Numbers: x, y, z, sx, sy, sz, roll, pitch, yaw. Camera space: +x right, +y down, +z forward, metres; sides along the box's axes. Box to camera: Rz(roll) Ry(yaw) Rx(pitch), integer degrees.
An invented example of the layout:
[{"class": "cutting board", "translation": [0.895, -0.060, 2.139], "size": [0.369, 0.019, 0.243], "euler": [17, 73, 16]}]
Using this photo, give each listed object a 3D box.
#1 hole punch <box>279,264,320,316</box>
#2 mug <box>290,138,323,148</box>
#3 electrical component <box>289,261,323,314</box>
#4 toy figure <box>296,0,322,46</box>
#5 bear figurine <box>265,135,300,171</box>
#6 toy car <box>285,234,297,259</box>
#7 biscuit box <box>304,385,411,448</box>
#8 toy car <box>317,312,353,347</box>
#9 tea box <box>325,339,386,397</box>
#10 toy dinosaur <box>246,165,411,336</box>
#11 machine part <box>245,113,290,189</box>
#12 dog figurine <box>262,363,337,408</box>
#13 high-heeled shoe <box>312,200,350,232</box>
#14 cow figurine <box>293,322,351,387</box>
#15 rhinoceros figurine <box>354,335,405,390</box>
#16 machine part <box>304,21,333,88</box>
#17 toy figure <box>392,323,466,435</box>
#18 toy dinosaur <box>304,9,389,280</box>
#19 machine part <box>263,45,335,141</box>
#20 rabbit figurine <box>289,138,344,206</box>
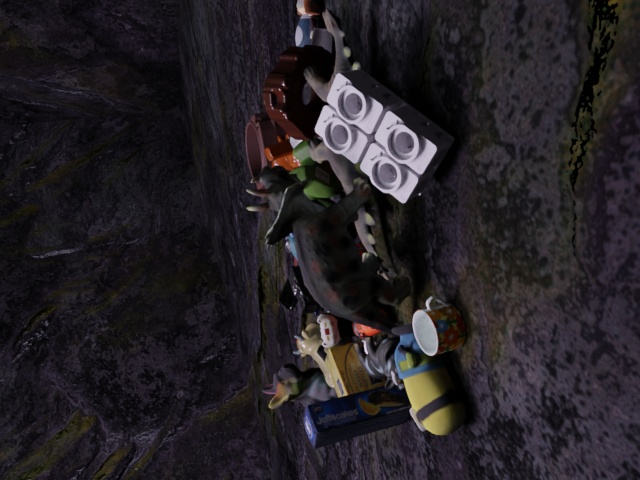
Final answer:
[{"class": "hole punch", "translation": [-0.041, 0.138, 1.464], "size": [0.115, 0.092, 0.142], "euler": [-67, 21, 4]}, {"class": "mug", "translation": [-0.017, -0.237, 1.155], "size": [0.107, 0.081, 0.109], "euler": [113, 169, -49]}, {"class": "electrical component", "translation": [-0.010, 0.100, 1.278], "size": [0.058, 0.115, 0.134], "euler": [112, 141, -55]}, {"class": "toy figure", "translation": [-0.021, -0.450, 1.107], "size": [0.064, 0.058, 0.154], "euler": [15, 116, 39]}, {"class": "bear figurine", "translation": [-0.079, -0.196, 1.298], "size": [0.120, 0.132, 0.196], "euler": [61, 162, -18]}, {"class": "toy car", "translation": [-0.013, 0.006, 1.245], "size": [0.162, 0.109, 0.102], "euler": [-123, 30, -44]}, {"class": "biscuit box", "translation": [0.073, 0.332, 1.026], "size": [0.059, 0.203, 0.062], "euler": [-117, 26, -43]}, {"class": "toy car", "translation": [0.035, 0.192, 1.194], "size": [0.201, 0.056, 0.073], "euler": [13, -115, -80]}, {"class": "tea box", "translation": [0.085, 0.305, 1.142], "size": [0.068, 0.098, 0.170], "euler": [101, 150, -50]}, {"class": "toy dinosaur", "translation": [0.025, 0.040, 0.894], "size": [0.404, 0.192, 0.131], "euler": [63, 158, -3]}, {"class": "machine part", "translation": [-0.152, -0.253, 1.546], "size": [0.201, 0.087, 0.201], "euler": [163, 97, -72]}, {"class": "dog figurine", "translation": [-0.027, 0.383, 1.323], "size": [0.109, 0.219, 0.191], "euler": [-134, 38, -64]}, {"class": "high-heeled shoe", "translation": [-0.002, -0.003, 1.077], "size": [0.086, 0.249, 0.145], "euler": [37, 120, 17]}, {"class": "cow figurine", "translation": [0.017, 0.271, 1.275], "size": [0.195, 0.127, 0.085], "euler": [-126, 34, -47]}, {"class": "rhinoceros figurine", "translation": [0.128, 0.228, 1.011], "size": [0.190, 0.073, 0.112], "euler": [143, 116, -70]}, {"class": "machine part", "translation": [-0.002, -0.369, 1.083], "size": [0.084, 0.039, 0.138], "euler": [26, 127, 14]}, {"class": "toy figure", "translation": [0.173, 0.222, 0.870], "size": [0.089, 0.082, 0.180], "euler": [130, 130, -63]}, {"class": "toy dinosaur", "translation": [0.063, -0.159, 0.952], "size": [0.199, 0.105, 0.470], "euler": [35, 141, 59]}, {"class": "machine part", "translation": [-0.022, -0.277, 1.018], "size": [0.056, 0.179, 0.179], "euler": [20, 121, 43]}, {"class": "rabbit figurine", "translation": [-0.024, -0.118, 1.142], "size": [0.170, 0.159, 0.121], "euler": [-30, 52, 45]}]
